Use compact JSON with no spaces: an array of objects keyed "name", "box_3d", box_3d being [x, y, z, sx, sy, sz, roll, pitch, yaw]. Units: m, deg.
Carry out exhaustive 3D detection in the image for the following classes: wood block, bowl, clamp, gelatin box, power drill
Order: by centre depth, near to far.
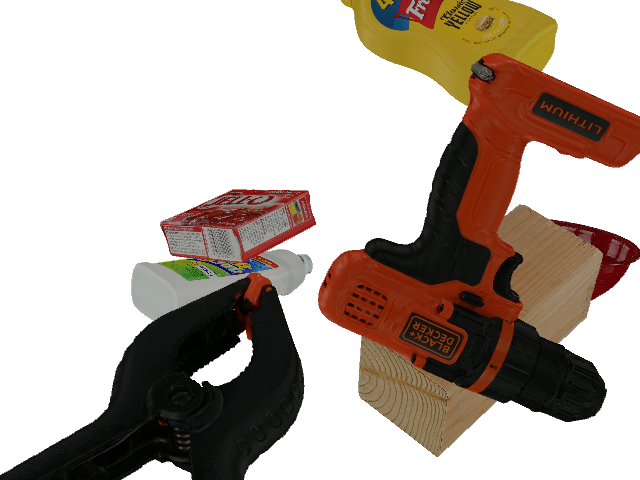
[{"name":"clamp","box_3d":[-0.048,0.080,0.422,0.120,0.039,0.171,25,48,18]},{"name":"power drill","box_3d":[0.115,0.001,0.617,0.184,0.188,0.057,24,12,-9]},{"name":"gelatin box","box_3d":[-0.060,-0.013,0.767,0.073,0.030,0.089,-28,21,-38]},{"name":"wood block","box_3d":[0.135,0.070,0.897,0.091,0.090,0.205,35,55,30]},{"name":"bowl","box_3d":[0.246,0.024,1.109,0.162,0.055,0.162,5,17,-2]}]

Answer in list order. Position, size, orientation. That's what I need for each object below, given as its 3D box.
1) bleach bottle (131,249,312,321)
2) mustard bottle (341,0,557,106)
[{"name":"bleach bottle","box_3d":[-0.116,0.050,1.401,0.250,0.068,0.103,-13,29,-42]},{"name":"mustard bottle","box_3d":[0.086,-0.178,0.858,0.192,0.096,0.058,33,-25,25]}]
